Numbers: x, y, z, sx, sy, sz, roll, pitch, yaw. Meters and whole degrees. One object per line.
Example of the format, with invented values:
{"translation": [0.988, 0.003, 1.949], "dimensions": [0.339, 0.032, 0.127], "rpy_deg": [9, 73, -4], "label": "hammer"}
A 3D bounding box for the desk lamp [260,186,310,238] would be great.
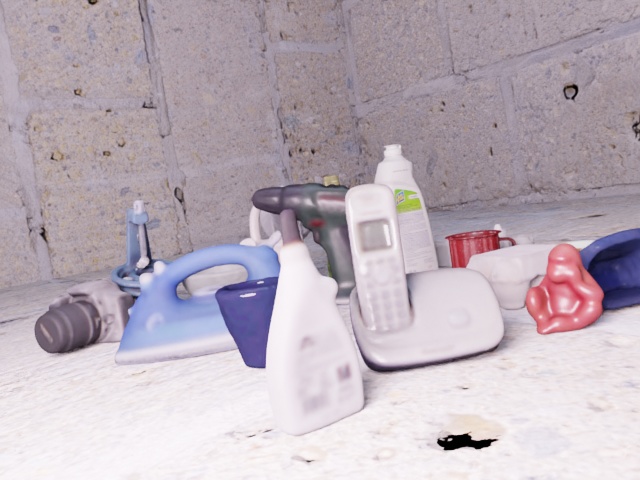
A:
{"translation": [-0.065, -0.006, 1.204], "dimensions": [0.118, 0.213, 0.203], "rpy_deg": [-8, 4, -1], "label": "desk lamp"}

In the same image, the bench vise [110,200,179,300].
{"translation": [-0.333, 0.043, 1.026], "dimensions": [0.206, 0.220, 0.122], "rpy_deg": [-5, 6, 40], "label": "bench vise"}

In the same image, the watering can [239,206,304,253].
{"translation": [-0.077, 0.020, 1.006], "dimensions": [0.101, 0.194, 0.173], "rpy_deg": [-8, 4, 7], "label": "watering can"}

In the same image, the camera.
{"translation": [-0.382, 0.120, 0.898], "dimensions": [0.142, 0.101, 0.137], "rpy_deg": [-6, 5, 27], "label": "camera"}

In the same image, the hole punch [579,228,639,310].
{"translation": [0.348, 0.032, 0.696], "dimensions": [0.109, 0.091, 0.101], "rpy_deg": [-10, 4, -15], "label": "hole punch"}

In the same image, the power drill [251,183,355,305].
{"translation": [0.009, 0.003, 0.956], "dimensions": [0.229, 0.208, 0.076], "rpy_deg": [-8, 4, 7], "label": "power drill"}

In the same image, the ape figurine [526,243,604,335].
{"translation": [0.264, 0.050, 0.617], "dimensions": [0.076, 0.092, 0.077], "rpy_deg": [-12, 6, -40], "label": "ape figurine"}

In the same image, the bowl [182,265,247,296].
{"translation": [-0.181, 0.089, 1.101], "dimensions": [0.167, 0.075, 0.167], "rpy_deg": [-8, 4, 1], "label": "bowl"}

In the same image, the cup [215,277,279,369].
{"translation": [-0.053, 0.093, 0.648], "dimensions": [0.117, 0.095, 0.092], "rpy_deg": [-8, 4, 5], "label": "cup"}

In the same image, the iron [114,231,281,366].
{"translation": [-0.154, 0.075, 0.776], "dimensions": [0.259, 0.141, 0.118], "rpy_deg": [-10, 4, -16], "label": "iron"}

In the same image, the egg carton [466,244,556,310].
{"translation": [0.275, 0.047, 0.785], "dimensions": [0.151, 0.069, 0.107], "rpy_deg": [-11, 5, -30], "label": "egg carton"}

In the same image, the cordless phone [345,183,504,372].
{"translation": [0.097, 0.030, 0.573], "dimensions": [0.147, 0.185, 0.094], "rpy_deg": [-9, 4, -4], "label": "cordless phone"}

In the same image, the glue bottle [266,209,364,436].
{"translation": [-0.012, 0.061, 0.458], "dimensions": [0.078, 0.173, 0.037], "rpy_deg": [-11, 5, -32], "label": "glue bottle"}
